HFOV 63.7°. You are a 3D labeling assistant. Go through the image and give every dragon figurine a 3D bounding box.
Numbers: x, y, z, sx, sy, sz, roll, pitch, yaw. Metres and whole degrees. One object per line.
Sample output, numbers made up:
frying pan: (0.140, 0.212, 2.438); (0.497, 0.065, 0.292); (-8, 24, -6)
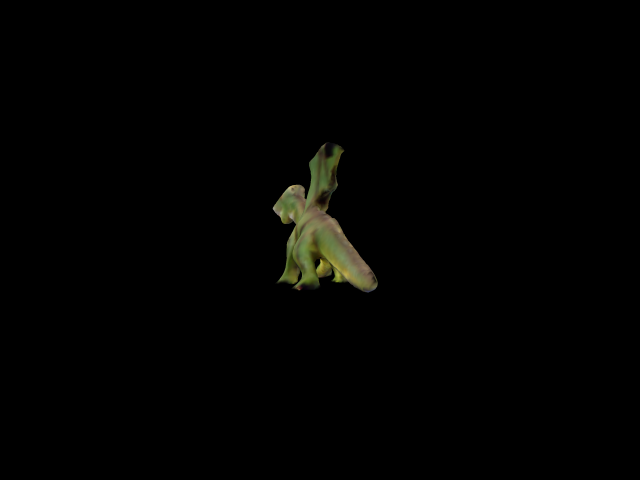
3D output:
dragon figurine: (0.003, -0.043, 0.850); (0.122, 0.243, 0.409); (2, -3, -24)
